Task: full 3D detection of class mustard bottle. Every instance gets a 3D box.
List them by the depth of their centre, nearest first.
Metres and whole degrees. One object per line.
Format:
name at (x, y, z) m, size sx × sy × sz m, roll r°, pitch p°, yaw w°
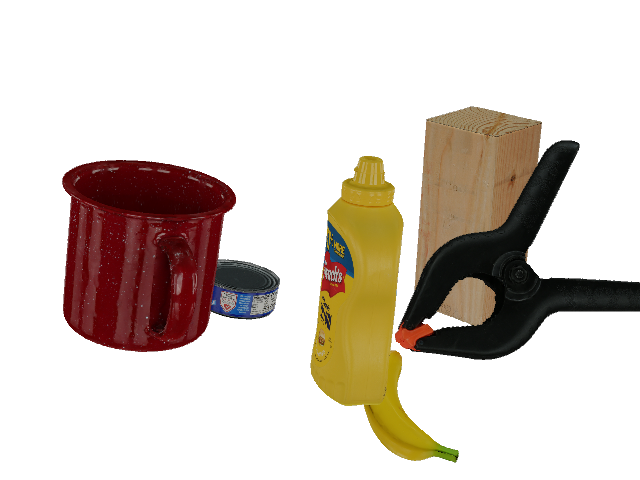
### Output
mustard bottle at (0.031, 0.028, 0.848) m, size 0.058 × 0.192 × 0.096 m, roll 1°, pitch 18°, yaw -14°

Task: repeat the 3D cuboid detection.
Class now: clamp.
clamp at (0.130, 0.029, 0.667) m, size 0.171 × 0.120 × 0.039 m, roll -38°, pitch -12°, yaw -7°

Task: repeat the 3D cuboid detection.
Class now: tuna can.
tuna can at (-0.087, 0.051, 1.116) m, size 0.086 × 0.034 × 0.086 m, roll 10°, pitch 18°, yaw -3°

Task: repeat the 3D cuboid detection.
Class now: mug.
mug at (-0.092, 0.013, 0.576) m, size 0.093 × 0.081 × 0.117 m, roll -2°, pitch 23°, yaw -29°

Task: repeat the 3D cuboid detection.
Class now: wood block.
wood block at (0.165, -0.027, 1.133) m, size 0.090 × 0.206 × 0.090 m, roll 20°, pitch 27°, yaw 38°

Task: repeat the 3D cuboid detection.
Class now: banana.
banana at (0.078, 0.173, 1.113) m, size 0.069 × 0.037 × 0.198 m, roll 10°, pitch 24°, yaw -20°
